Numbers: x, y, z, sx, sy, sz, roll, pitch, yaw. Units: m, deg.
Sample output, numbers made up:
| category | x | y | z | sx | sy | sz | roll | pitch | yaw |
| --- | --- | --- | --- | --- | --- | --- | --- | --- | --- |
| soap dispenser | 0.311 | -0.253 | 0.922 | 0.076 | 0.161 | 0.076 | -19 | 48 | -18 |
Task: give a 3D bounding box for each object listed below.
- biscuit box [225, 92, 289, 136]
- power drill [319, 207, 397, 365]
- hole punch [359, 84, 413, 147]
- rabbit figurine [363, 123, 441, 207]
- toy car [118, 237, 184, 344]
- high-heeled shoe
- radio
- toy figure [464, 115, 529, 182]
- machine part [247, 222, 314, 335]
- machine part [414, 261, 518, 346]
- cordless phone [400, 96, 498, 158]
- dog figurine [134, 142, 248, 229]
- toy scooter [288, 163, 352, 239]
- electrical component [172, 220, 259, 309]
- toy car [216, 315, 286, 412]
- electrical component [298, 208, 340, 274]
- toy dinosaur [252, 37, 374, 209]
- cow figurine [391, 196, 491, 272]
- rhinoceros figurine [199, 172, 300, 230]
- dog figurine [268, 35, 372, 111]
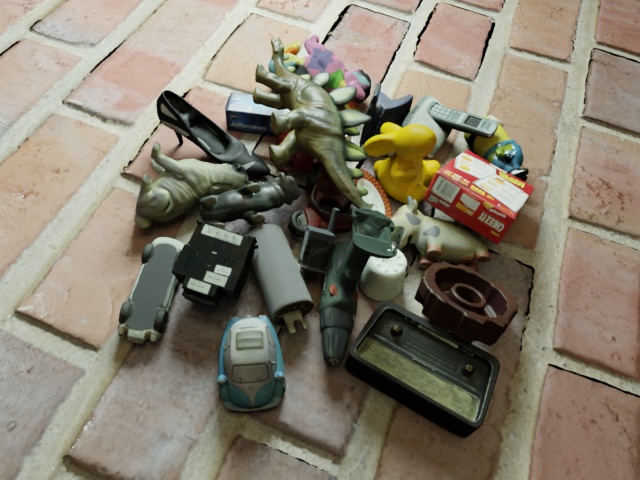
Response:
| category | x | y | z | sx | sy | sz | roll | pitch | yaw |
| --- | --- | --- | --- | --- | --- | --- | --- | --- | --- |
| biscuit box | -0.104 | -0.271 | 1.184 | 0.203 | 0.062 | 0.059 | 7 | 56 | -1 |
| power drill | 0.056 | 0.064 | 0.891 | 0.086 | 0.207 | 0.232 | 11 | 44 | -6 |
| hole punch | 0.142 | -0.262 | 1.170 | 0.092 | 0.142 | 0.116 | 21 | 45 | 3 |
| rabbit figurine | 0.178 | -0.174 | 1.085 | 0.162 | 0.173 | 0.122 | 38 | 64 | 13 |
| toy car | -0.286 | 0.084 | 0.928 | 0.073 | 0.056 | 0.202 | 13 | 57 | -5 |
| high-heeled shoe | -0.212 | -0.215 | 1.084 | 0.249 | 0.145 | 0.086 | 19 | 57 | 9 |
| radio | 0.170 | 0.206 | 0.884 | 0.230 | 0.073 | 0.131 | 28 | 58 | 12 |
| toy figure | 0.386 | -0.199 | 1.181 | 0.089 | 0.082 | 0.180 | -10 | 60 | -16 |
| machine part | -0.075 | 0.058 | 0.956 | 0.079 | 0.079 | 0.243 | -15 | 58 | -16 |
| machine part | 0.252 | 0.108 | 0.934 | 0.179 | 0.056 | 0.179 | 16 | 29 | -9 |
| cordless phone | 0.275 | -0.229 | 1.158 | 0.184 | 0.088 | 0.146 | 21 | 55 | 25 |
| dog figurine | -0.243 | -0.083 | 1.030 | 0.190 | 0.121 | 0.172 | 17 | 89 | -15 |
| toy scooter | 0.025 | -0.068 | 1.055 | 0.135 | 0.075 | 0.184 | 17 | 59 | 4 |
| electrical component | -0.180 | 0.044 | 0.907 | 0.115 | 0.058 | 0.134 | 19 | 70 | 9 |
| toy car | -0.108 | 0.183 | 0.853 | 0.109 | 0.102 | 0.162 | 0 | 58 | -8 |
| electrical component | -0.002 | -0.003 | 0.966 | 0.048 | 0.075 | 0.119 | 13 | 100 | -9 |
| toy dinosaur | -0.004 | -0.216 | 1.031 | 0.199 | 0.105 | 0.471 | -12 | 66 | -17 |
| cow figurine | 0.219 | -0.011 | 1.031 | 0.195 | 0.085 | 0.127 | 8 | 53 | -6 |
| rhinoceros figurine | -0.130 | -0.070 | 1.001 | 0.190 | 0.112 | 0.073 | -18 | 101 | -8 |
| dog figurine | 0.010 | -0.359 | 1.232 | 0.191 | 0.108 | 0.219 | -32 | 67 | -25 |
